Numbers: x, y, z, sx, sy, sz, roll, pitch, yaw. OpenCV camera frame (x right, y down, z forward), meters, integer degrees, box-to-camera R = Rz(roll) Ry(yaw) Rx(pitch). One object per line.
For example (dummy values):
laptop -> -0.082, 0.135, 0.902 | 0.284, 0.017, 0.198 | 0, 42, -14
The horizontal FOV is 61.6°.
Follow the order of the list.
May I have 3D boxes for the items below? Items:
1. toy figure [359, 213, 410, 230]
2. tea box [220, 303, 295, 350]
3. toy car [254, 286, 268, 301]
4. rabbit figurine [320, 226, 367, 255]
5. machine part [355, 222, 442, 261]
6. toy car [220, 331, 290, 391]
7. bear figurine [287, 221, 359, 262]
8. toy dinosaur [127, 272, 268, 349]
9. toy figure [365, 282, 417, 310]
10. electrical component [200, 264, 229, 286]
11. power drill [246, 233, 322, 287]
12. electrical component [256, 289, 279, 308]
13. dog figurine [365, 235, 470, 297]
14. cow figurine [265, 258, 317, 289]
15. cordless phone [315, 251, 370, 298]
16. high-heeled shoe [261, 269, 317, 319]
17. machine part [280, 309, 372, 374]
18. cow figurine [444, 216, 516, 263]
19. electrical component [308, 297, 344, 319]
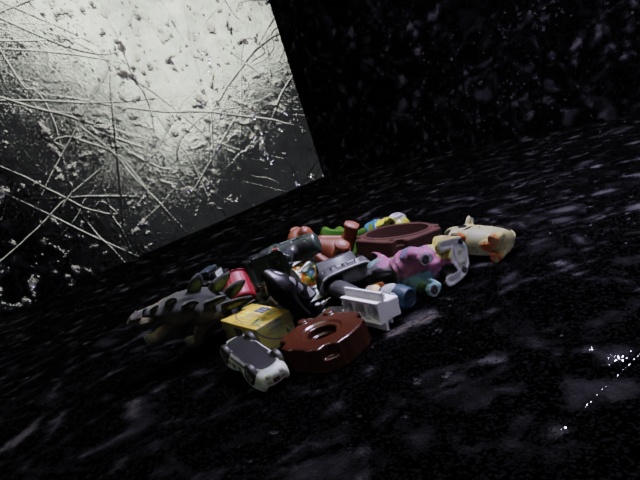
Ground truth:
toy figure -> 0.204, -0.029, 1.699 | 0.180, 0.089, 0.082 | -21, 13, 32
tea box -> -0.140, 0.199, 1.216 | 0.098, 0.068, 0.170 | -28, 15, -35
toy car -> -0.174, 0.134, 1.585 | 0.089, 0.053, 0.202 | -22, 14, -3
rabbit figurine -> 0.074, 0.010, 1.642 | 0.159, 0.121, 0.170 | -14, -3, -1
machine part -> 0.210, 0.013, 1.430 | 0.201, 0.087, 0.202 | -18, 14, -37
toy car -> -0.132, 0.234, 1.054 | 0.073, 0.056, 0.202 | -26, 22, -27
bear figurine -> -0.004, -0.001, 1.487 | 0.196, 0.131, 0.120 | 22, 47, 11
toy dinosaur -> -0.265, 0.167, 1.288 | 0.198, 0.105, 0.471 | -39, -20, 20
toy figure -> 0.143, 0.122, 1.179 | 0.064, 0.057, 0.155 | -20, 10, -37
electrical component -> -0.294, 0.140, 1.531 | 0.058, 0.134, 0.115 | -15, 11, 19
power drill -> -0.116, 0.056, 1.371 | 0.232, 0.086, 0.207 | -20, 2, 15
electrical component -> -0.119, 0.165, 1.288 | 0.063, 0.094, 0.021 | -26, -4, 37
dog figurine -> 0.213, 0.058, 1.253 | 0.191, 0.108, 0.219 | -26, 12, -29
cow figurine -> -0.088, 0.090, 1.499 | 0.167, 0.068, 0.098 | -13, 36, -25
cordless phone -> 0.078, 0.096, 1.318 | 0.147, 0.088, 0.184 | -20, 14, -19
high-heeled shoe -> -0.083, 0.113, 1.261 | 0.086, 0.145, 0.249 | -48, 7, -3
machine part -> 0.009, 0.196, 1.051 | 0.179, 0.056, 0.179 | -17, 14, 4
cow figurine -> 0.389, -0.006, 1.326 | 0.127, 0.085, 0.195 | -24, 17, -34
electrical component -> 0.025, 0.161, 1.200 | 0.102, 0.045, 0.078 | -5, 16, 47
